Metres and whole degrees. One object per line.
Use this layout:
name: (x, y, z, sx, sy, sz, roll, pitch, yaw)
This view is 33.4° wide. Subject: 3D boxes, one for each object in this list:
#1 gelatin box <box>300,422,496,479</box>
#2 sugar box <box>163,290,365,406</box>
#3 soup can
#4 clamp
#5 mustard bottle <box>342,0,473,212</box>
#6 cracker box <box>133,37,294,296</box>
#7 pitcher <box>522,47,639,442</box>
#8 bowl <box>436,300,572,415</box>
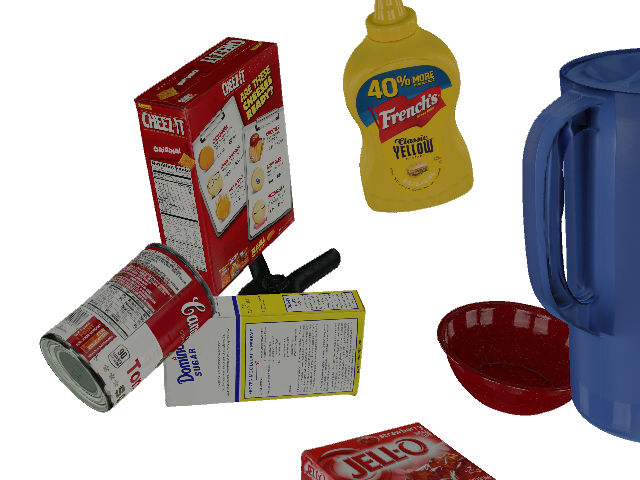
gelatin box: (0.043, 0.139, 0.611, 0.089, 0.030, 0.073, -6, 22, -33)
sugar box: (-0.052, 0.095, 0.954, 0.176, 0.093, 0.048, 0, 26, -8)
soup can: (-0.130, 0.058, 0.723, 0.102, 0.068, 0.069, -43, 25, -30)
clamp: (-0.041, 0.056, 1.251, 0.120, 0.039, 0.171, -3, 40, 10)
mustard bottle: (0.069, -0.117, 0.886, 0.096, 0.191, 0.058, -11, 34, 4)
cracker box: (-0.102, -0.077, 1.089, 0.072, 0.214, 0.164, 12, 36, 27)
pitcher: (0.209, 0.005, 0.678, 0.149, 0.243, 0.144, 3, 21, 16)
bowl: (0.190, 0.121, 1.038, 0.162, 0.055, 0.162, 4, 27, -2)
